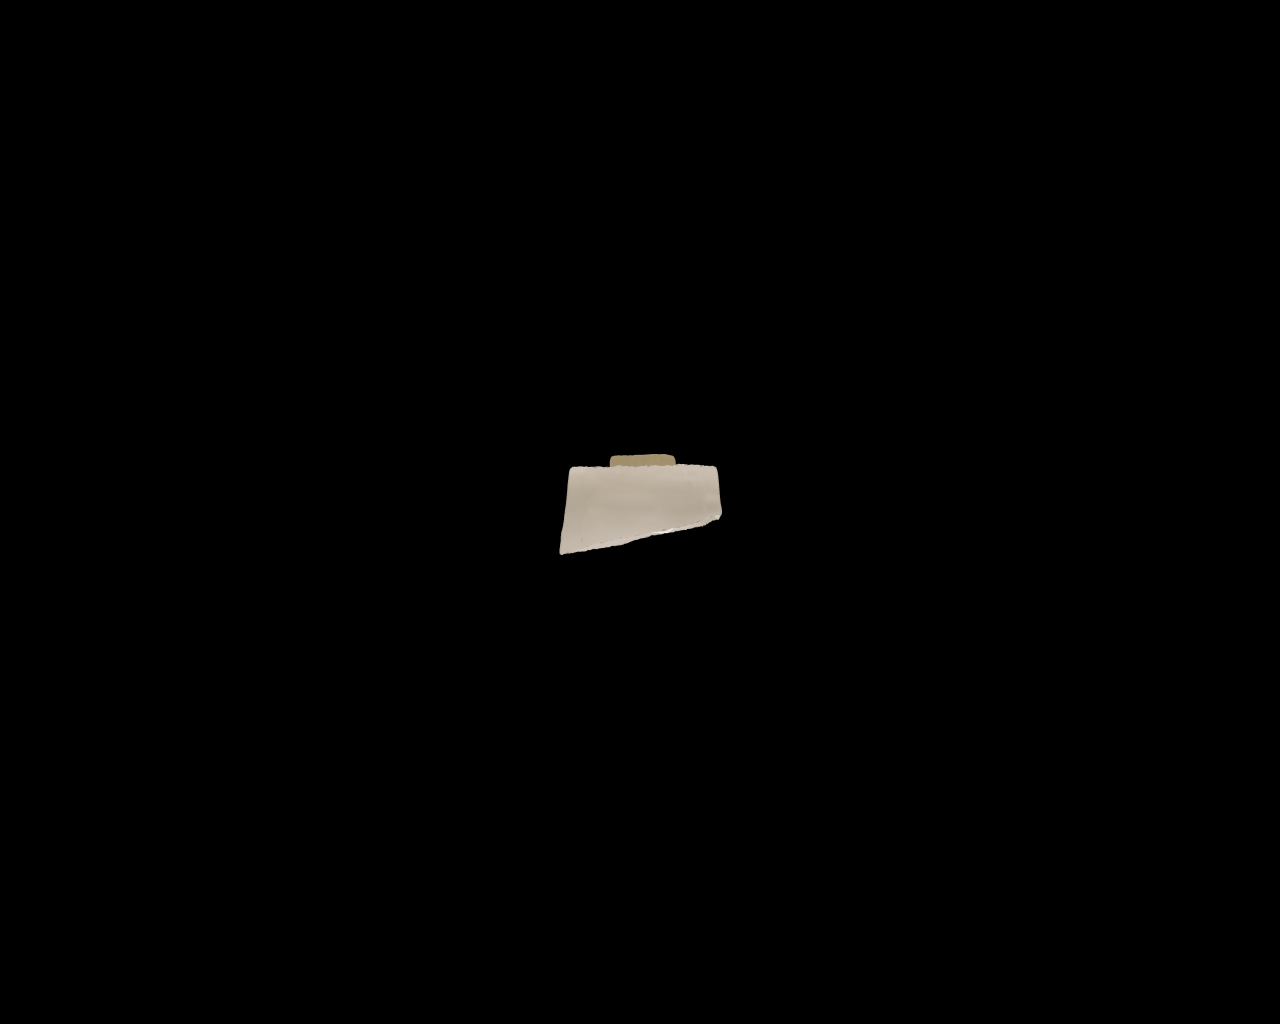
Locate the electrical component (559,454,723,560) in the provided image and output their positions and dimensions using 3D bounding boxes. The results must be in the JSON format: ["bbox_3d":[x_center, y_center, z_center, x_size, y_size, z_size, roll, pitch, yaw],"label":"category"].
[{"bbox_3d":[0.001,-0.003,0.650,0.099,0.064,0.099,0,0,0],"label":"electrical component"}]
